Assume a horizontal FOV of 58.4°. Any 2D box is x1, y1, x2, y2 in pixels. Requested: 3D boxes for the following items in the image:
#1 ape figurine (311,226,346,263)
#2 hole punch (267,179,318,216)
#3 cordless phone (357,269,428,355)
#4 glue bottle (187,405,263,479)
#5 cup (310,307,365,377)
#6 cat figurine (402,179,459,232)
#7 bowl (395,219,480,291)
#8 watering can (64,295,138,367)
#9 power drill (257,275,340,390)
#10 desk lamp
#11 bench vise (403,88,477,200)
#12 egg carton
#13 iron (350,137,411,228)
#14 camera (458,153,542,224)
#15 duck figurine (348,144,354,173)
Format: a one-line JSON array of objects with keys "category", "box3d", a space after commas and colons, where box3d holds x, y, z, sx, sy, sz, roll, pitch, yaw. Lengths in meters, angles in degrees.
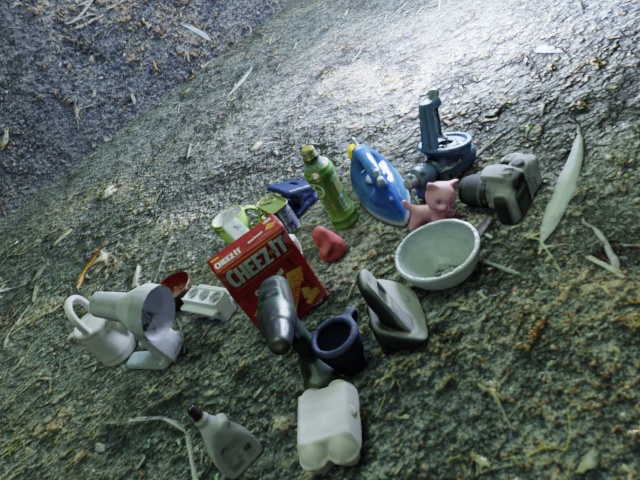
[{"category": "ape figurine", "box3d": [0.012, 0.005, 1.291, 0.076, 0.092, 0.078, -13, 38, 25]}, {"category": "hole punch", "box3d": [-0.073, -0.130, 1.528, 0.101, 0.091, 0.108, -46, 37, -21]}, {"category": "cordless phone", "box3d": [0.114, 0.098, 1.009, 0.094, 0.185, 0.147, -24, 35, 11]}, {"category": "glue bottle", "box3d": [-0.166, 0.324, 0.948, 0.078, 0.173, 0.037, -43, 36, -16]}, {"category": "cup", "box3d": [0.047, 0.188, 1.027, 0.091, 0.095, 0.118, 2, 46, 39]}, {"category": "cat figurine", "box3d": [0.235, -0.078, 1.200, 0.127, 0.118, 0.067, -13, 38, 25]}, {"category": "bowl", "box3d": [0.232, 0.041, 1.091, 0.167, 0.075, 0.167, -20, 35, 16]}, {"category": "watering can", "box3d": [-0.526, 0.201, 1.363, 0.173, 0.195, 0.100, -38, 35, -10]}, {"category": "power drill", "box3d": [-0.045, 0.172, 1.017, 0.075, 0.209, 0.229, -29, 34, 3]}, {"category": "desk lamp", "box3d": [-0.393, 0.189, 1.258, 0.202, 0.214, 0.118, -9, 40, 30]}, {"category": "bench vise", "box3d": [0.256, -0.204, 1.254, 0.121, 0.220, 0.208, 0, 45, 38]}, {"category": "egg carton", "box3d": [0.017, 0.301, 0.930, 0.107, 0.070, 0.150, -22, 35, 14]}, {"category": "iron", "box3d": [0.134, -0.143, 1.341, 0.118, 0.142, 0.257, -29, 34, 3]}, {"category": "camera", "box3d": [0.360, -0.117, 1.170, 0.136, 0.101, 0.143, 9, 51, 44]}, {"category": "duck figurine", "box3d": [0.102, -0.210, 1.500, 0.077, 0.086, 0.104, -21, 35, 15]}]
